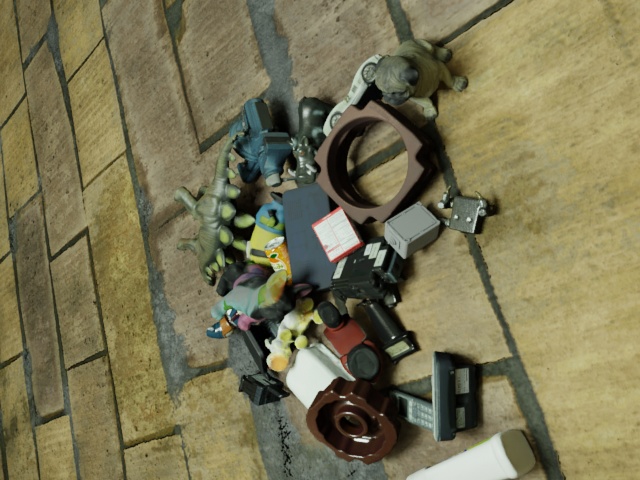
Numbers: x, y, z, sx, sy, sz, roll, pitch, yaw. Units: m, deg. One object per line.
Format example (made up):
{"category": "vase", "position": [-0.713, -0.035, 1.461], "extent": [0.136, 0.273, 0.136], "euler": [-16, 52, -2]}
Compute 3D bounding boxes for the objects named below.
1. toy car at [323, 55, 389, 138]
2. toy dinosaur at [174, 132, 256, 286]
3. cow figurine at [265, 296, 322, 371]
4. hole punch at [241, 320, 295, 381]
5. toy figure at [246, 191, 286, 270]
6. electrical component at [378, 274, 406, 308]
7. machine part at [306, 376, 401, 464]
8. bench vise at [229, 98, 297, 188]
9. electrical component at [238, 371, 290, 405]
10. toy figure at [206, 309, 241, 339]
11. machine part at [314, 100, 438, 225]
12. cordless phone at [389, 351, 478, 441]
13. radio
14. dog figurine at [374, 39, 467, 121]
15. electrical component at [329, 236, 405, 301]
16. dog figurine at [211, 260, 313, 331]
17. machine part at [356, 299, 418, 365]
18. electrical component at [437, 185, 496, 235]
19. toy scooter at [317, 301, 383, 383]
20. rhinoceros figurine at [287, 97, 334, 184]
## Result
{"category": "toy car", "position": [0.082, -0.282, 1.081], "extent": [0.056, 0.073, 0.201], "euler": [51, 119, 29]}
{"category": "toy dinosaur", "position": [-0.247, -0.060, 1.286], "extent": [0.199, 0.105, 0.470], "euler": [30, 130, 27]}
{"category": "cow figurine", "position": [-0.066, 0.197, 1.157], "extent": [0.167, 0.068, 0.098], "euler": [-54, 21, -8]}
{"category": "hole punch", "position": [-0.122, 0.234, 1.241], "extent": [0.142, 0.092, 0.115], "euler": [51, 154, 26]}
{"category": "toy figure", "position": [-0.113, -0.018, 1.236], "extent": [0.089, 0.082, 0.180], "euler": [36, 109, 38]}
{"category": "electrical component", "position": [0.132, 0.102, 1.057], "extent": [0.094, 0.021, 0.063], "euler": [-27, 72, 36]}
{"category": "machine part", "position": [0.065, 0.339, 1.014], "extent": [0.180, 0.056, 0.179], "euler": [10, 119, 19]}
{"category": "bench vise", "position": [-0.144, -0.196, 1.251], "extent": [0.223, 0.129, 0.240], "euler": [63, 146, 11]}
{"category": "electrical component", "position": [-0.122, 0.347, 1.235], "extent": [0.119, 0.075, 0.047], "euler": [20, 101, 36]}
{"category": "toy figure", "position": [-0.204, 0.187, 1.283], "extent": [0.154, 0.064, 0.058], "euler": [-40, 53, -1]}
{"category": "machine part", "position": [0.105, -0.146, 1.027], "extent": [0.202, 0.087, 0.201], "euler": [46, 117, 20]}
{"category": "cordless phone", "position": [0.189, 0.270, 0.975], "extent": [0.184, 0.089, 0.146], "euler": [-5, 86, 59]}
{"category": "radio", "position": [-0.002, -0.003, 1.146], "extent": [0.131, 0.073, 0.229], "euler": [-14, 81, 39]}
{"category": "dog figurine", "position": [0.148, -0.309, 0.950], "extent": [0.172, 0.190, 0.121], "euler": [52, 120, 31]}
{"category": "electrical component", "position": [0.094, 0.056, 1.033], "extent": [0.134, 0.058, 0.115], "euler": [-10, 47, 43]}
{"category": "dog figurine", "position": [-0.116, 0.100, 1.134], "extent": [0.219, 0.108, 0.191], "euler": [-28, 39, 35]}
{"category": "machine part", "position": [0.126, 0.170, 1.037], "extent": [0.139, 0.039, 0.084], "euler": [53, 133, 8]}
{"category": "electrical component", "position": [0.253, -0.051, 0.944], "extent": [0.102, 0.045, 0.078], "euler": [23, 102, 39]}
{"category": "toy scooter", "position": [0.055, 0.201, 1.071], "extent": [0.075, 0.135, 0.184], "euler": [-35, 82, -7]}
{"category": "rhinoceros figurine", "position": [-0.016, -0.210, 1.140], "extent": [0.073, 0.112, 0.190], "euler": [-3, 78, 39]}
